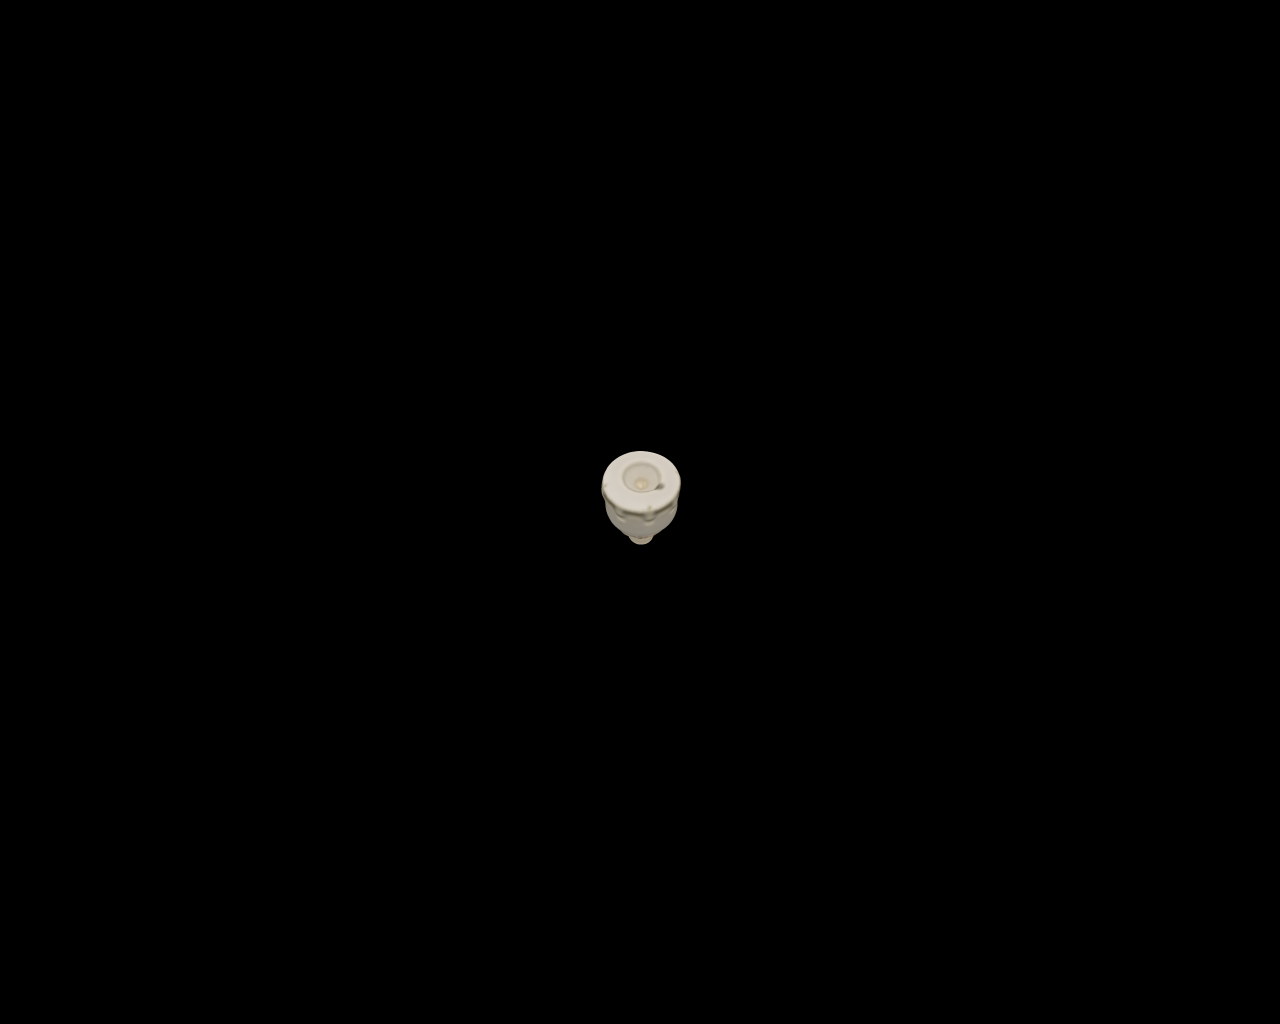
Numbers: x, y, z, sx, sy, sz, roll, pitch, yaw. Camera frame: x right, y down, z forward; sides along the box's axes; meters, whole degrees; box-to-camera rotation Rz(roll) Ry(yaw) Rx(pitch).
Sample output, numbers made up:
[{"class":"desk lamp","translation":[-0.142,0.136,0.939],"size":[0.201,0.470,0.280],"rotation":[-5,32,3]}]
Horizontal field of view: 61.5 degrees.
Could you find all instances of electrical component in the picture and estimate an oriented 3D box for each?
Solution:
[{"class":"electrical component","translation":[0.001,-0.003,0.650],"size":[0.048,0.048,0.062],"rotation":[0,-37,0]}]
